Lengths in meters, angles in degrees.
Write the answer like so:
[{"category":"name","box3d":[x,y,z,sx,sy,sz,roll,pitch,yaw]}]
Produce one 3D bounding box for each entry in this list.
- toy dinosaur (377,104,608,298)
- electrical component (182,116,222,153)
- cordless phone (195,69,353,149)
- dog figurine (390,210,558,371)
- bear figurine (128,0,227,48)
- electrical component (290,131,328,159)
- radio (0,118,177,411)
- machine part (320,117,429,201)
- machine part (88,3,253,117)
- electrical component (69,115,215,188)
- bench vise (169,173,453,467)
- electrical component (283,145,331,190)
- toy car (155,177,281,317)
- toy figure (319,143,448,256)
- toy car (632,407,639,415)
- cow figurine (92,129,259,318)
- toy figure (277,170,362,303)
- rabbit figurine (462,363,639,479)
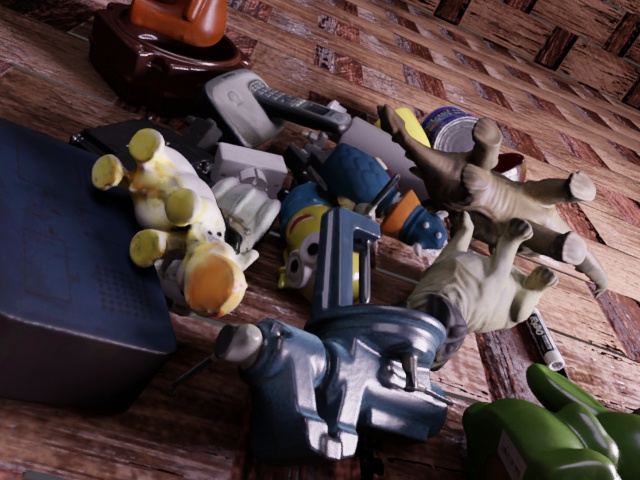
[{"category":"toy dinosaur","box3d":[0.251,-0.031,0.697,0.471,0.105,0.199,32,-11,-16]},{"category":"electrical component","box3d":[-0.149,-0.120,0.655,0.094,0.063,0.021,31,-8,43]},{"category":"cordless phone","box3d":[-0.058,-0.160,0.721,0.184,0.088,0.146,18,31,12]},{"category":"dog figurine","box3d":[0.157,0.084,0.590,0.190,0.121,0.172,-50,117,-23]},{"category":"bear figurine","box3d":[-0.162,-0.367,0.719,0.132,0.195,0.120,22,36,-5]},{"category":"electrical component","box3d":[-0.006,-0.117,0.773,0.078,0.045,0.102,27,33,3]},{"category":"radio","box3d":[-0.201,0.010,0.403,0.131,0.073,0.230,23,25,-45]},{"category":"machine part","box3d":[0.109,-0.117,0.821,0.243,0.079,0.079,30,33,6]},{"category":"machine part","box3d":[-0.220,-0.271,0.803,0.201,0.087,0.202,-13,48,-44]},{"category":"electrical component","box3d":[-0.183,-0.074,0.581,0.134,0.058,0.115,33,35,11]},{"category":"bench vise","box3d":[0.016,0.063,0.445,0.223,0.129,0.240,20,56,-24]},{"category":"electrical component","box3d":[0.001,-0.077,0.698,0.048,0.074,0.119,-5,41,-41]},{"category":"toy car","box3d":[-0.100,-0.003,0.529,0.073,0.056,0.202,28,39,2]},{"category":"toy figure","box3d":[0.071,-0.042,0.577,0.154,0.064,0.058,40,14,3]},{"category":"toy car","box3d":[0.382,0.251,0.525,0.089,0.053,0.202,14,34,-23]},{"category":"cow figurine","box3d":[-0.104,-0.005,0.432,0.167,0.068,0.098,55,6,21]},{"category":"toy figure","box3d":[0.001,-0.004,0.591,0.089,0.082,0.180,12,33,-20]},{"category":"rabbit figurine","box3d":[0.215,0.185,0.447,0.170,0.121,0.159,2,16,-11]}]
